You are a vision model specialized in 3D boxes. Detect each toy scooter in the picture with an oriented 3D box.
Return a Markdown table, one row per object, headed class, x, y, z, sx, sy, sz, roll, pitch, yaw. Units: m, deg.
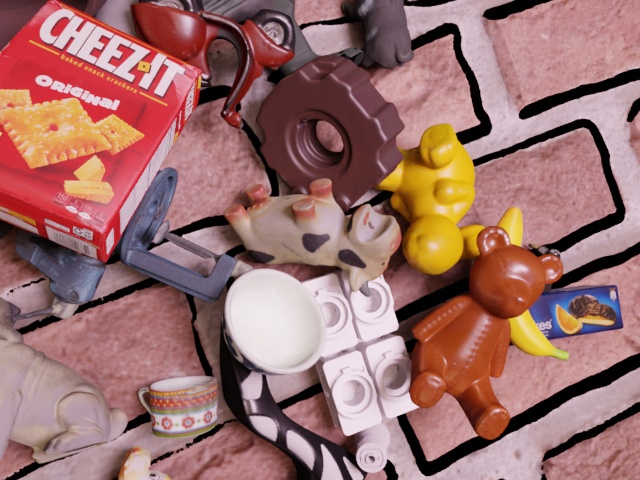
| class | x | y | z | sx | sy | sz | roll | pitch | yaw |
| --- | --- | --- | --- | --- | --- | --- | --- | --- | --- |
| toy scooter | -0.124 | -0.202 | 0.605 | 0.184 | 0.075 | 0.135 | 11 | 105 | -10 |

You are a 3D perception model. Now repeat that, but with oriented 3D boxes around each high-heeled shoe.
| class | x | y | z | sx | sy | sz | roll | pitch | yaw |
| --- | --- | --- | --- | --- | --- | --- | --- | --- | --- |
| high-heeled shoe | -0.029 | 0.199 | 0.640 | 0.145 | 0.086 | 0.248 | -11 | 83 | -27 |

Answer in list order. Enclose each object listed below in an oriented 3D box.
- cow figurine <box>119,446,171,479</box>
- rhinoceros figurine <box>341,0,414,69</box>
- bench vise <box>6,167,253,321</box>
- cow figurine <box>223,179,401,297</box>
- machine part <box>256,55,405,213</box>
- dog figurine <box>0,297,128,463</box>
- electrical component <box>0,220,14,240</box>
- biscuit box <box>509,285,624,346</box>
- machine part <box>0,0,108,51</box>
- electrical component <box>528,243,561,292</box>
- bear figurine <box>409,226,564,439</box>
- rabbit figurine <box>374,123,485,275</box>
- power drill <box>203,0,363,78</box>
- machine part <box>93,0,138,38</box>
| class | x | y | z | sx | sy | sz | roll | pitch | yaw |
| --- | --- | --- | --- | --- | --- | --- | --- | --- | --- |
| cow figurine | -0.196 | 0.318 | 0.591 | 0.098 | 0.068 | 0.167 | 18 | 85 | -15 |
| rhinoceros figurine | 0.075 | -0.314 | 0.688 | 0.073 | 0.112 | 0.190 | -8 | 94 | -10 |
| bench vise | -0.198 | 0.011 | 0.597 | 0.241 | 0.129 | 0.223 | 25 | 83 | -5 |
| cow figurine | -0.001 | -0.002 | 0.618 | 0.085 | 0.195 | 0.127 | -59 | 138 | -43 |
| machine part | 0.008 | -0.119 | 0.626 | 0.179 | 0.179 | 0.056 | 49 | 43 | -4 |
| dog figurine | -0.309 | 0.139 | 0.578 | 0.172 | 0.121 | 0.190 | 4 | 63 | -44 |
| electrical component | -0.348 | -0.035 | 0.584 | 0.119 | 0.075 | 0.047 | -37 | 114 | 20 |
| biscuit box | 0.299 | 0.100 | 0.720 | 0.203 | 0.059 | 0.062 | -6 | 86 | -12 |
| machine part | -0.329 | -0.269 | 0.534 | 0.201 | 0.201 | 0.087 | -27 | 80 | 31 |
| electrical component | 0.269 | 0.033 | 0.717 | 0.102 | 0.078 | 0.045 | 6 | 110 | 2 |
| bear figurine | 0.187 | 0.095 | 0.593 | 0.120 | 0.132 | 0.195 | 30 | 109 | -8 |
| rabbit figurine | 0.136 | -0.027 | 0.660 | 0.162 | 0.122 | 0.173 | 48 | 38 | -39 |
| power drill | -0.034 | -0.292 | 0.678 | 0.232 | 0.086 | 0.207 | -36 | 97 | -11 |
| machine part | -0.229 | -0.246 | 0.634 | 0.079 | 0.079 | 0.243 | 2 | 85 | -12 |
